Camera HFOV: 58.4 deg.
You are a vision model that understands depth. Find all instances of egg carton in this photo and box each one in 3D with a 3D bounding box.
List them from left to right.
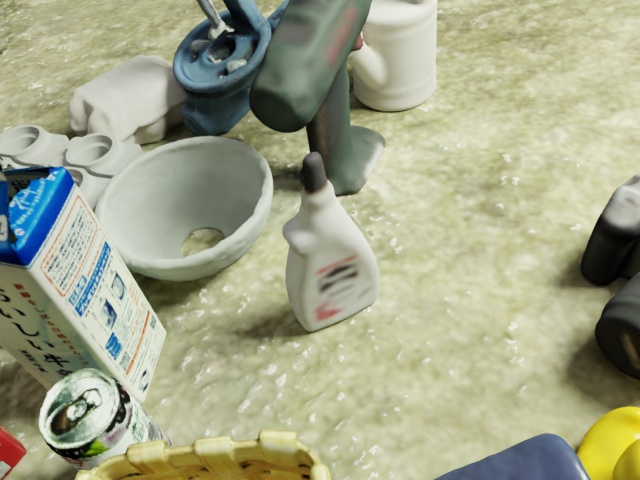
[{"bbox_3d":[-0.222,-0.162,0.690,0.107,0.069,0.150,33,62,32],"label":"egg carton"}]

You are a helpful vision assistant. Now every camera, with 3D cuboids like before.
[{"bbox_3d":[0.256,0.027,0.422,0.137,0.101,0.142,-35,52,-20],"label":"camera"}]

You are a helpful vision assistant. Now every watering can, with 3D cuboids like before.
[{"bbox_3d":[0.077,-0.244,0.627,0.100,0.194,0.173,6,50,15],"label":"watering can"}]

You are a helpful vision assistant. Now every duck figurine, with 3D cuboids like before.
[{"bbox_3d":[0.196,0.143,0.340,0.077,0.086,0.104,3,50,13],"label":"duck figurine"}]

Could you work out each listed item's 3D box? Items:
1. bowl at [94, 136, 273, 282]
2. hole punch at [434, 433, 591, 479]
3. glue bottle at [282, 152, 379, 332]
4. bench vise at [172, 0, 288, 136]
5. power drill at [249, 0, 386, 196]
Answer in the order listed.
[{"bbox_3d":[-0.120,-0.019,0.544,0.167,0.075,0.167,-5,49,6],"label":"bowl"},{"bbox_3d":[0.111,0.179,0.320,0.101,0.091,0.108,-14,48,-3],"label":"hole punch"},{"bbox_3d":[0.004,0.002,0.438,0.078,0.173,0.037,-27,50,-13],"label":"glue bottle"},{"bbox_3d":[-0.094,-0.249,0.643,0.121,0.220,0.208,19,55,25],"label":"bench vise"},{"bbox_3d":[0.014,-0.157,0.552,0.075,0.209,0.230,13,53,20],"label":"power drill"}]
